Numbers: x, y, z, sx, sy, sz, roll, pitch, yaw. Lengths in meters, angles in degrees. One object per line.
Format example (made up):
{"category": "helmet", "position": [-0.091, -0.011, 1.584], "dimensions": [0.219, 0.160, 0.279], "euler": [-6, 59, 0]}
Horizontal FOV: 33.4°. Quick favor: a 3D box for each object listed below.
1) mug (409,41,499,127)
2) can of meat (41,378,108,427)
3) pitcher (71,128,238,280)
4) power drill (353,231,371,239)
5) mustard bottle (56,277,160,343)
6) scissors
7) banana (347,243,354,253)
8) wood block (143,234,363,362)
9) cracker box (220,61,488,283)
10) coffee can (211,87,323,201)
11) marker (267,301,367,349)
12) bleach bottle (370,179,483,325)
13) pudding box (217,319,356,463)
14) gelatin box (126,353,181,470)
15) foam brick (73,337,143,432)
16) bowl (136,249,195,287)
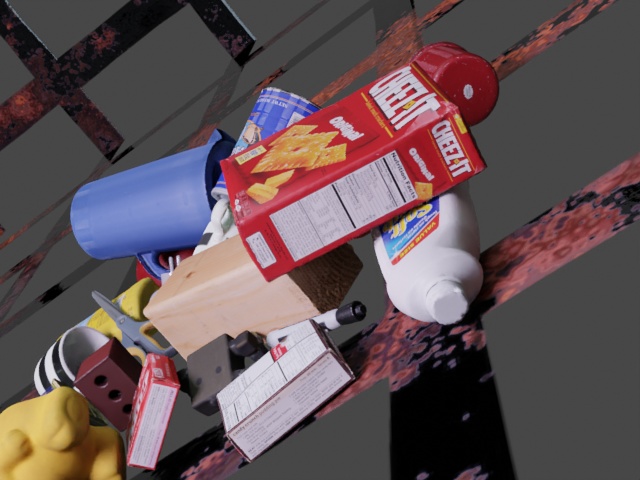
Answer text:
{"category": "mug", "position": [0.138, -0.162, 1.181], "dimensions": [0.117, 0.093, 0.081], "euler": [-39, 20, -1]}
{"category": "can of meat", "position": [-0.284, 0.202, 1.137], "dimensions": [0.084, 0.057, 0.102], "euler": [-45, -16, -9]}
{"category": "pitcher", "position": [-0.201, -0.033, 1.385], "dimensions": [0.243, 0.145, 0.149], "euler": [-11, 35, 30]}
{"category": "power drill", "position": [0.036, -0.061, 1.142], "dimensions": [0.188, 0.057, 0.184], "euler": [-6, 25, 49]}
{"category": "mustard bottle", "position": [-0.285, 0.127, 1.375], "dimensions": [0.192, 0.058, 0.096], "euler": [-32, 27, 22]}
{"category": "scissors", "position": [-0.240, 0.117, 1.275], "dimensions": [0.202, 0.016, 0.096], "euler": [12, 62, 44]}
{"category": "banana", "position": [-0.022, 0.013, 1.157], "dimensions": [0.069, 0.037, 0.198], "euler": [-42, 17, -7]}
{"category": "wood block", "position": [-0.070, 0.049, 1.076], "dimensions": [0.207, 0.090, 0.090], "euler": [-23, 24, 42]}
{"category": "cracker box", "position": [0.021, -0.069, 0.957], "dimensions": [0.214, 0.072, 0.164], "euler": [-28, 25, 4]}
{"category": "coffee can", "position": [-0.052, -0.094, 1.260], "dimensions": [0.140, 0.102, 0.103], "euler": [-65, 22, -9]}
{"category": "marker", "position": [-0.003, 0.079, 0.980], "dimensions": [0.121, 0.020, 0.020], "euler": [-23, 23, 42]}
{"category": "bleach bottle", "position": [0.097, -0.001, 0.908], "dimensions": [0.103, 0.068, 0.251], "euler": [-34, 20, 10]}
{"category": "pudding box", "position": [-0.031, 0.124, 0.894], "dimensions": [0.113, 0.039, 0.090], "euler": [-41, 17, 1]}
{"category": "gelatin box", "position": [-0.159, 0.160, 1.007], "dimensions": [0.073, 0.030, 0.089], "euler": [-132, 57, -72]}
{"category": "foam brick", "position": [-0.214, 0.154, 1.132], "dimensions": [0.053, 0.078, 0.051], "euler": [-38, 18, 9]}
{"category": "bowl", "position": [-0.202, 0.019, 1.488], "dimensions": [0.162, 0.055, 0.162], "euler": [-35, 18, 13]}
